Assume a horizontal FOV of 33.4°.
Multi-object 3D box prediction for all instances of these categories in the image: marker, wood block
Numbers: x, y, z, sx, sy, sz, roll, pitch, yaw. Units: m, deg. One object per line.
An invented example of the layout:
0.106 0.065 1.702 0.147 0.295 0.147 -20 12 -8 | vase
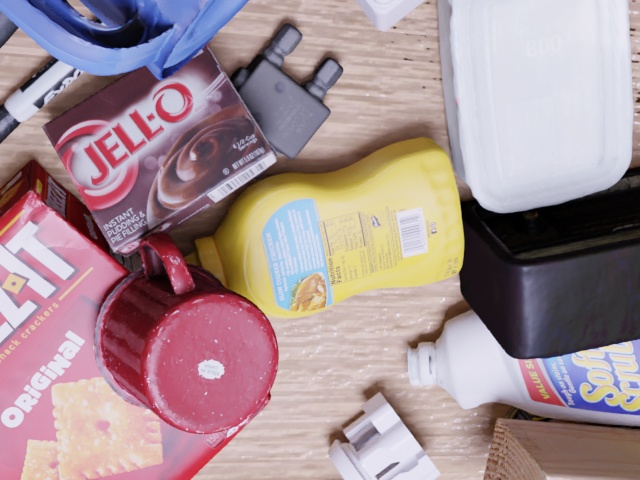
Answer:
-0.160 -0.097 0.640 0.121 0.020 0.020 -40 115 3 | marker
0.219 0.184 0.714 0.206 0.090 0.091 7 104 -13 | wood block

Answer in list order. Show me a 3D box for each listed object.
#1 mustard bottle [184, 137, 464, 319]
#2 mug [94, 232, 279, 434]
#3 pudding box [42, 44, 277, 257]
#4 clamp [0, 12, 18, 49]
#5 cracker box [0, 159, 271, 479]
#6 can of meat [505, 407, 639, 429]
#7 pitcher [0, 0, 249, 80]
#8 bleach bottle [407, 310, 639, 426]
-0.005 0.001 0.698 0.191 0.058 0.096 -15 118 -9 | mustard bottle
-0.077 0.052 0.613 0.093 0.082 0.117 -17 104 -23 | mug
-0.095 -0.056 0.640 0.113 0.039 0.090 -32 81 -2 | pudding box
-0.157 -0.184 0.598 0.171 0.039 0.120 -30 112 -10 | clamp
-0.161 0.083 0.681 0.164 0.072 0.213 -43 114 3 | cracker box
0.202 0.152 0.797 0.102 0.084 0.057 -18 114 -7 | can of meat
-0.128 -0.197 0.517 0.243 0.149 0.145 40 101 -6 | pitcher
0.189 0.090 0.754 0.251 0.068 0.102 -4 107 8 | bleach bottle
